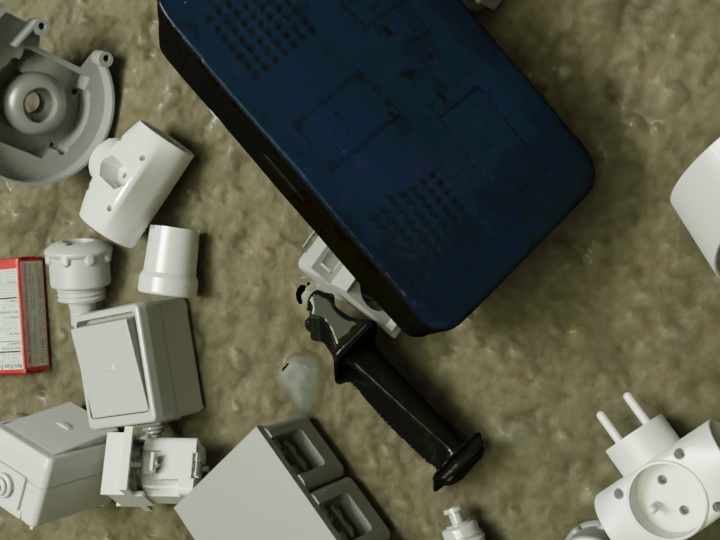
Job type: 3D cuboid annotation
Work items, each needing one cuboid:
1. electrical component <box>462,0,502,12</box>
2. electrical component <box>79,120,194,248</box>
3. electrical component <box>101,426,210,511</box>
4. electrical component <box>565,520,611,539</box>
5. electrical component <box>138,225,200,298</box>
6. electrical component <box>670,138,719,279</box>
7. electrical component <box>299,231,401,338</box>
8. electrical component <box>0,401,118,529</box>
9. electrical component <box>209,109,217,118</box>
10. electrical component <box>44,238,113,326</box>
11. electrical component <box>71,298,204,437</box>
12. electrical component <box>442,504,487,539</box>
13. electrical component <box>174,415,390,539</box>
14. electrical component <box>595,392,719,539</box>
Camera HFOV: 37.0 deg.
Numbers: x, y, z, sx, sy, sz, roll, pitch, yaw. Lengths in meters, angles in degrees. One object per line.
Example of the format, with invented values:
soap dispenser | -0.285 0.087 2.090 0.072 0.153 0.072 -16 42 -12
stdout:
electrical component | 0.074 -0.197 0.601 0.096 0.062 0.061 -43 72 23
electrical component | -0.163 -0.067 0.746 0.079 0.043 0.077 39 97 42
electrical component | -0.137 0.136 0.728 0.064 0.081 0.042 0 68 2
electrical component | 0.126 0.167 0.590 0.048 0.062 0.048 2 93 29
electrical component | -0.129 -0.006 0.737 0.040 0.040 0.046 7 91 28
electrical component | 0.204 -0.040 0.520 0.099 0.099 0.064 -43 67 24
electrical component | 0.000 0.000 0.646 0.042 0.081 0.064 -55 36 -10
electrical component | -0.221 0.136 0.761 0.062 0.096 0.061 23 103 26
electrical component | -0.070 -0.122 0.697 0.044 0.044 0.065 45 116 20
electrical component | -0.201 0.009 0.774 0.048 0.048 0.062 5 102 29
electrical component | -0.154 0.071 0.741 0.062 0.061 0.096 -11 87 29
electrical component | 0.068 0.178 0.635 0.040 0.040 0.078 -24 81 28
electrical component | -0.033 0.178 0.678 0.089 0.062 0.150 -45 72 23
electrical component | 0.159 0.104 0.579 0.077 0.044 0.079 -41 73 24
